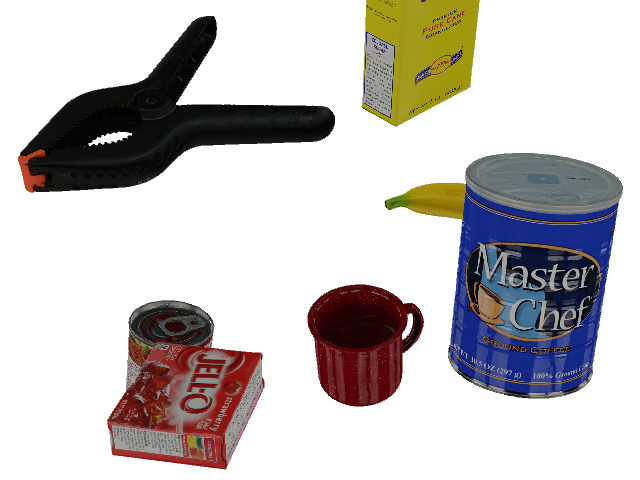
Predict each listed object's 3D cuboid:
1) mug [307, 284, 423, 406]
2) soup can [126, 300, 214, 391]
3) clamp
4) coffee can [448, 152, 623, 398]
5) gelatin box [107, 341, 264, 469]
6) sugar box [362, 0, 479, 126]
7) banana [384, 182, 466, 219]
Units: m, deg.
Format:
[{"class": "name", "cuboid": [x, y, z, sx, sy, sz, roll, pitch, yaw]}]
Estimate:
[{"class": "mug", "cuboid": [0.047, 0.097, 1.014, 0.117, 0.081, 0.093, -23, 42, -22]}, {"class": "soup can", "cuboid": [-0.125, 0.110, 0.873, 0.068, 0.102, 0.068, 7, 28, -4]}, {"class": "clamp", "cuboid": [-0.106, -0.082, 0.743, 0.209, 0.036, 0.165, -34, 52, -30]}, {"class": "coffee can", "cuboid": [0.144, 0.022, 0.732, 0.103, 0.140, 0.103, 2, 23, -1]}, {"class": "gelatin box", "cuboid": [-0.081, 0.100, 0.663, 0.073, 0.030, 0.089, 5, 29, 12]}, {"class": "sugar box", "cuboid": [0.080, -0.184, 0.812, 0.093, 0.176, 0.048, -31, 51, -31]}, {"class": "banana", "cuboid": [0.170, -0.029, 1.111, 0.198, 0.037, 0.069, 11, 38, 23]}]
